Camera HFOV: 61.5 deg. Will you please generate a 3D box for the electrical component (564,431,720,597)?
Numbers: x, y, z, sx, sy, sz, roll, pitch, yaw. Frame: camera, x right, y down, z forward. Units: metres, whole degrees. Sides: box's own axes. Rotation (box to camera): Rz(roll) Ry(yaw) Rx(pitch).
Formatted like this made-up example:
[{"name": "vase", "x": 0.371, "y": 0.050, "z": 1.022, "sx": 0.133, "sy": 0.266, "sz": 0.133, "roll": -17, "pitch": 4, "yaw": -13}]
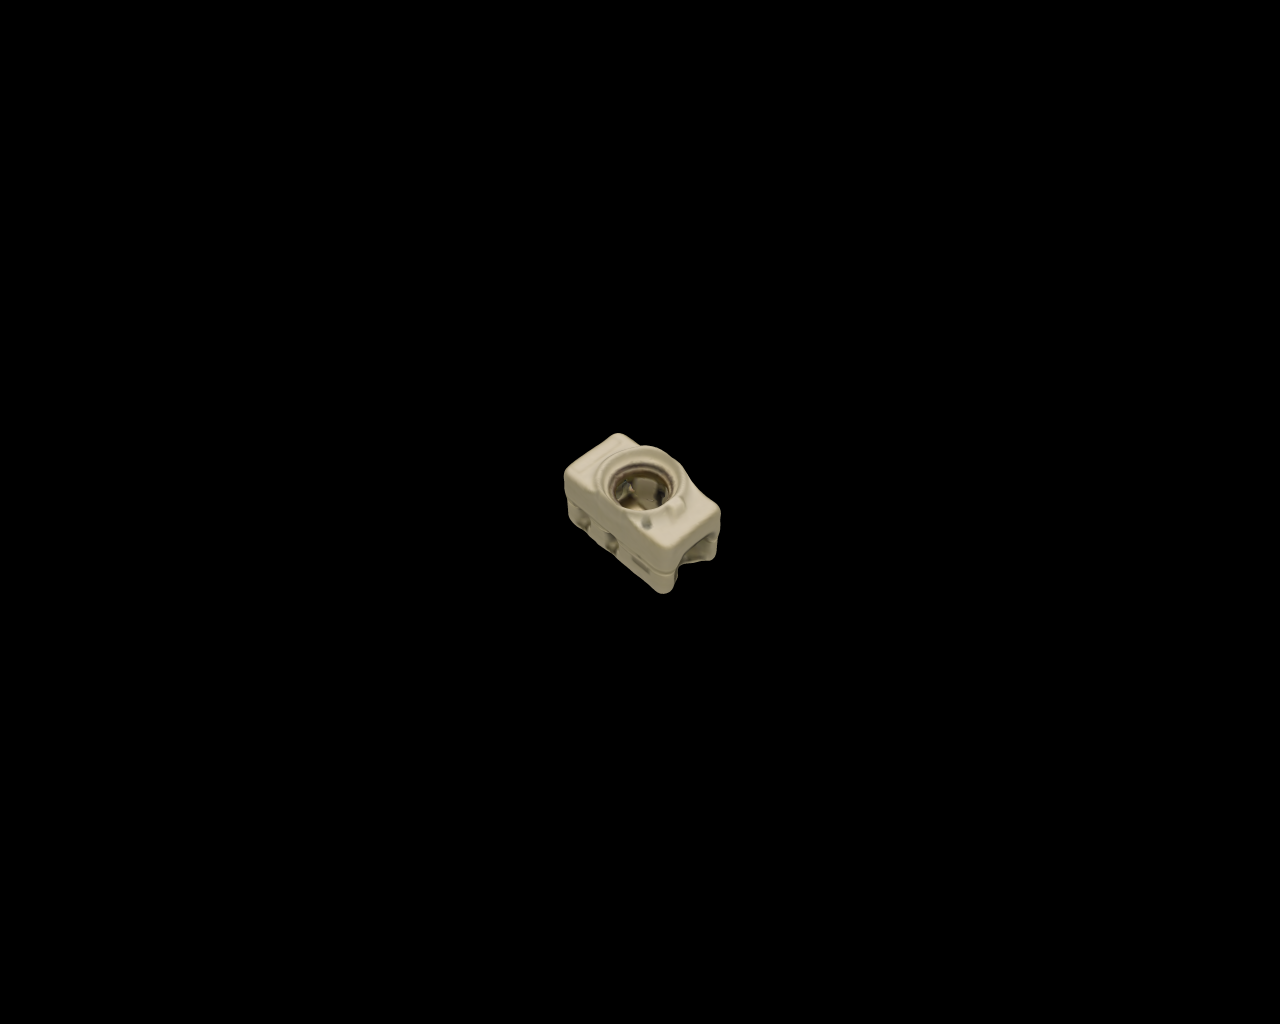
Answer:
[{"name": "electrical component", "x": 0.001, "y": -0.003, "z": 0.650, "sx": 0.050, "sy": 0.055, "sz": 0.089, "roll": -36, "pitch": 58, "yaw": -27}]
